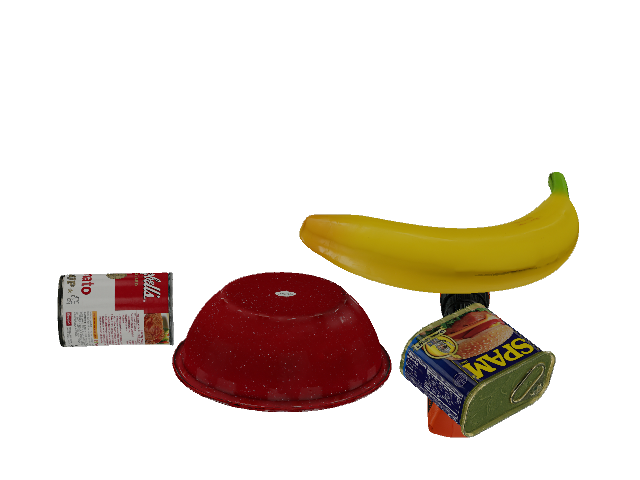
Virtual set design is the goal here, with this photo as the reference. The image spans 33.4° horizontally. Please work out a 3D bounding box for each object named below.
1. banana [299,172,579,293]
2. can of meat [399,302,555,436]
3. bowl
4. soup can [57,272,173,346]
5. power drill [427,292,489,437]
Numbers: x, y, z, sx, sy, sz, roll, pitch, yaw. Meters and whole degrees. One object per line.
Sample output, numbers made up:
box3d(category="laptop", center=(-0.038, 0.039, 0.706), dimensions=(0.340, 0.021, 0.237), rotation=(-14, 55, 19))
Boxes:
box3d(category="banana", center=(0.084, 0.002, 0.614), dimensions=(0.197, 0.037, 0.070), rotation=(-9, 41, -32))
box3d(category="can of meat", center=(0.129, 0.105, 0.893), dimensions=(0.101, 0.057, 0.084), rotation=(-21, 42, -32))
box3d(category="bowl", center=(-0.027, 0.064, 0.776), dimensions=(0.162, 0.055, 0.162), rotation=(2, 18, -1))
box3d(category="soup can", center=(-0.187, 0.064, 0.982), dimensions=(0.102, 0.068, 0.068), rotation=(-1, 0, -8))
box3d(category="power drill", center=(0.152, 0.118, 1.165), dimensions=(0.057, 0.188, 0.184), rotation=(7, 25, 6))
